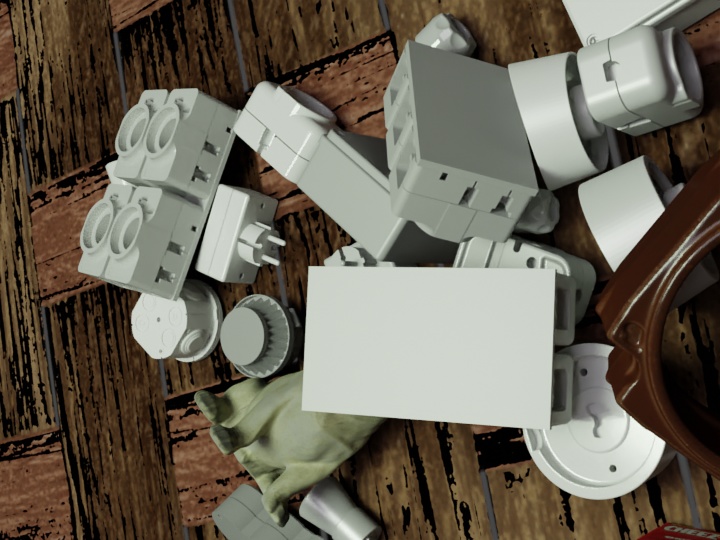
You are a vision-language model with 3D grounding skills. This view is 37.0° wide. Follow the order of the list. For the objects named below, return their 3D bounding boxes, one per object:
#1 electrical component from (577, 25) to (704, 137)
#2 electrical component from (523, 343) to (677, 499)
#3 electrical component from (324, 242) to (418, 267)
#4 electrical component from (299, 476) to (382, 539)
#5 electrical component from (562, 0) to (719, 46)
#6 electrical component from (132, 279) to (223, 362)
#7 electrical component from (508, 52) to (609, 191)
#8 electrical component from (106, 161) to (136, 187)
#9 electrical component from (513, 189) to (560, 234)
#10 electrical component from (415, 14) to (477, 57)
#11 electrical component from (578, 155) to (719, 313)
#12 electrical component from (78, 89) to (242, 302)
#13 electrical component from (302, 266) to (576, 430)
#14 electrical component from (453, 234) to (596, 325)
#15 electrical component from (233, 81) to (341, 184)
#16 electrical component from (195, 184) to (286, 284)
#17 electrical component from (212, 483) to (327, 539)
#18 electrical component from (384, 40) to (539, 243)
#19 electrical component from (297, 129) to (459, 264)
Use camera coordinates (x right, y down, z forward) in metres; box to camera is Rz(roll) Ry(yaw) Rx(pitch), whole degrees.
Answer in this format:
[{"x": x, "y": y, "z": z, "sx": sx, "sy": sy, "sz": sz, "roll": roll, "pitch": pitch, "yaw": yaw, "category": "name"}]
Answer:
[{"x": 0.200, "y": -0.132, "z": 0.750, "sx": 0.059, "sy": 0.095, "sz": 0.053, "roll": -16, "pitch": 78, "yaw": 34, "category": "electrical component"}, {"x": 0.178, "y": 0.106, "z": 0.771, "sx": 0.108, "sy": 0.060, "sz": 0.108, "roll": -3, "pitch": 85, "yaw": 36, "category": "electrical component"}, {"x": 0.000, "y": 0.000, "z": 0.894, "sx": 0.066, "sy": 0.077, "sz": 0.047, "roll": -28, "pitch": 72, "yaw": 31, "category": "electrical component"}, {"x": -0.014, "y": 0.212, "z": 0.913, "sx": 0.065, "sy": 0.044, "sz": 0.044, "roll": 38, "pitch": 108, "yaw": 26, "category": "electrical component"}, {"x": 0.201, "y": -0.221, "z": 0.779, "sx": 0.109, "sy": 0.056, "sz": 0.108, "roll": -30, "pitch": 70, "yaw": 30, "category": "electrical component"}, {"x": -0.175, "y": 0.048, "z": 1.030, "sx": 0.080, "sy": 0.051, "sz": 0.080, "roll": -3, "pitch": 85, "yaw": 35, "category": "electrical component"}, {"x": 0.143, "y": -0.110, "z": 0.791, "sx": 0.064, "sy": 0.099, "sz": 0.099, "roll": -14, "pitch": 79, "yaw": 28, "category": "electrical component"}, {"x": -0.229, "y": -0.076, "z": 1.084, "sx": 0.044, "sy": 0.044, "sz": 0.065, "roll": -13, "pitch": 84, "yaw": 34, "category": "electrical component"}, {"x": 0.122, "y": -0.046, "z": 0.837, "sx": 0.061, "sy": 0.035, "sz": 0.035, "roll": 3, "pitch": 89, "yaw": 37, "category": "electrical component"}, {"x": 0.061, "y": -0.177, "z": 0.883, "sx": 0.062, "sy": 0.043, "sz": 0.043, "roll": -42, "pitch": 65, "yaw": 28, "category": "electrical component"}, {"x": 0.205, "y": -0.028, "z": 0.736, "sx": 0.060, "sy": 0.108, "sz": 0.108, "roll": -32, "pitch": 70, "yaw": 23, "category": "electrical component"}, {"x": -0.191, "y": -0.074, "z": 1.004, "sx": 0.105, "sy": 0.060, "sz": 0.186, "roll": 10, "pitch": 79, "yaw": 49, "category": "electrical component"}, {"x": 0.056, "y": 0.053, "z": 0.772, "sx": 0.186, "sy": 0.060, "sz": 0.105, "roll": 1, "pitch": 86, "yaw": 27, "category": "electrical component"}, {"x": 0.126, "y": 0.006, "z": 0.816, "sx": 0.095, "sy": 0.059, "sz": 0.053, "roll": 23, "pitch": 100, "yaw": 34, "category": "electrical component"}, {"x": -0.059, "y": -0.124, "z": 0.958, "sx": 0.095, "sy": 0.054, "sz": 0.059, "roll": 43, "pitch": 111, "yaw": 29, "category": "electrical component"}, {"x": -0.099, "y": -0.027, "z": 0.985, "sx": 0.076, "sy": 0.047, "sz": 0.083, "roll": 22, "pitch": 99, "yaw": 32, "category": "electrical component"}, {"x": -0.080, "y": 0.249, "z": 0.928, "sx": 0.138, "sy": 0.074, "sz": 0.052, "roll": 28, "pitch": 146, "yaw": 33, "category": "electrical component"}, {"x": 0.070, "y": -0.094, "z": 0.800, "sx": 0.150, "sy": 0.089, "sz": 0.061, "roll": -92, "pitch": 20, "yaw": -46, "category": "electrical component"}, {"x": 0.025, "y": -0.057, "z": 0.862, "sx": 0.109, "sy": 0.109, "sz": 0.056, "roll": 44, "pitch": 114, "yaw": 29, "category": "electrical component"}]
